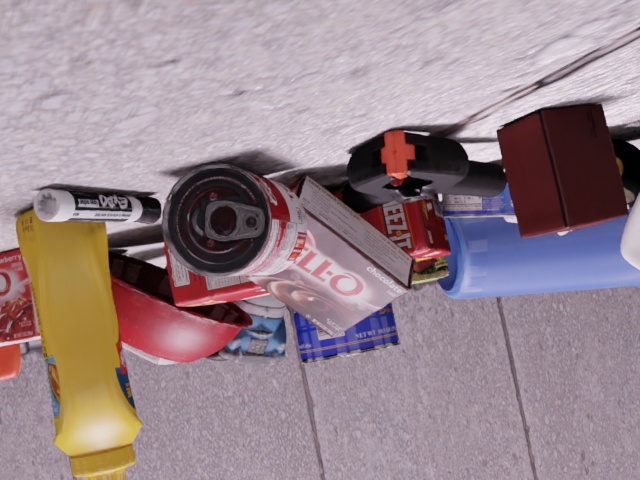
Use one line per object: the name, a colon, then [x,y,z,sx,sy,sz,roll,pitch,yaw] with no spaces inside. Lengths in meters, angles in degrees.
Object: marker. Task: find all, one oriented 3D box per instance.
marker: [-0.134,-0.020,0.663,0.020,0.020,0.121,-13,175,21]

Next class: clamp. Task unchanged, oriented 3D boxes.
clamp: [0.072,-0.045,0.720,0.120,0.039,0.171,-11,175,2]

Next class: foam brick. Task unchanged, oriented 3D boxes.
foam brick: [0.158,-0.044,0.698,0.052,0.078,0.051,-9,173,-26]

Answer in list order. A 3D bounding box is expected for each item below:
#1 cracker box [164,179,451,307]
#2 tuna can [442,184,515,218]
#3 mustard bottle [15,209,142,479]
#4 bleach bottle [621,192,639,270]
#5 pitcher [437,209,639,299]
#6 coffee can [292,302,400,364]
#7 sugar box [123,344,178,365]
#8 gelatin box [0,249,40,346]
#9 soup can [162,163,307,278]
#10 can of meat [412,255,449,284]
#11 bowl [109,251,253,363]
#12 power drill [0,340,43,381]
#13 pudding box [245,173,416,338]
cracker box: [-0.006,0.001,0.913,0.214,0.072,0.164,-13,176,12]
tuna can: [0.149,-0.038,0.930,0.086,0.034,0.086,-2,-177,0]
mustard bottle: [-0.154,0.075,0.696,0.058,0.191,0.096,-10,175,-15]
bleach bottle: [0.320,-0.050,0.897,0.068,0.103,0.250,28,-151,17]
pitcher: [0.247,-0.005,1.194,0.242,0.145,0.149,-6,162,-13]
coffee can: [0.018,0.046,1.078,0.103,0.140,0.103,-11,176,-1]
sugar box: [-0.195,0.080,1.128,0.176,0.048,0.093,23,-164,35]
gelatin box: [-0.266,0.051,0.875,0.089,0.073,0.030,-12,174,20]
soup can: [-0.051,-0.010,0.678,0.068,0.068,0.102,-12,176,12]
can of meat: [0.078,0.002,1.035,0.058,0.084,0.101,-14,174,37]
bowl: [-0.143,0.065,0.949,0.162,0.055,0.162,24,-175,-2]
power drill: [-0.321,0.100,1.017,0.184,0.057,0.188,-11,-178,-13]
pudding box: [0.000,0.014,0.782,0.113,0.039,0.090,35,135,-21]
